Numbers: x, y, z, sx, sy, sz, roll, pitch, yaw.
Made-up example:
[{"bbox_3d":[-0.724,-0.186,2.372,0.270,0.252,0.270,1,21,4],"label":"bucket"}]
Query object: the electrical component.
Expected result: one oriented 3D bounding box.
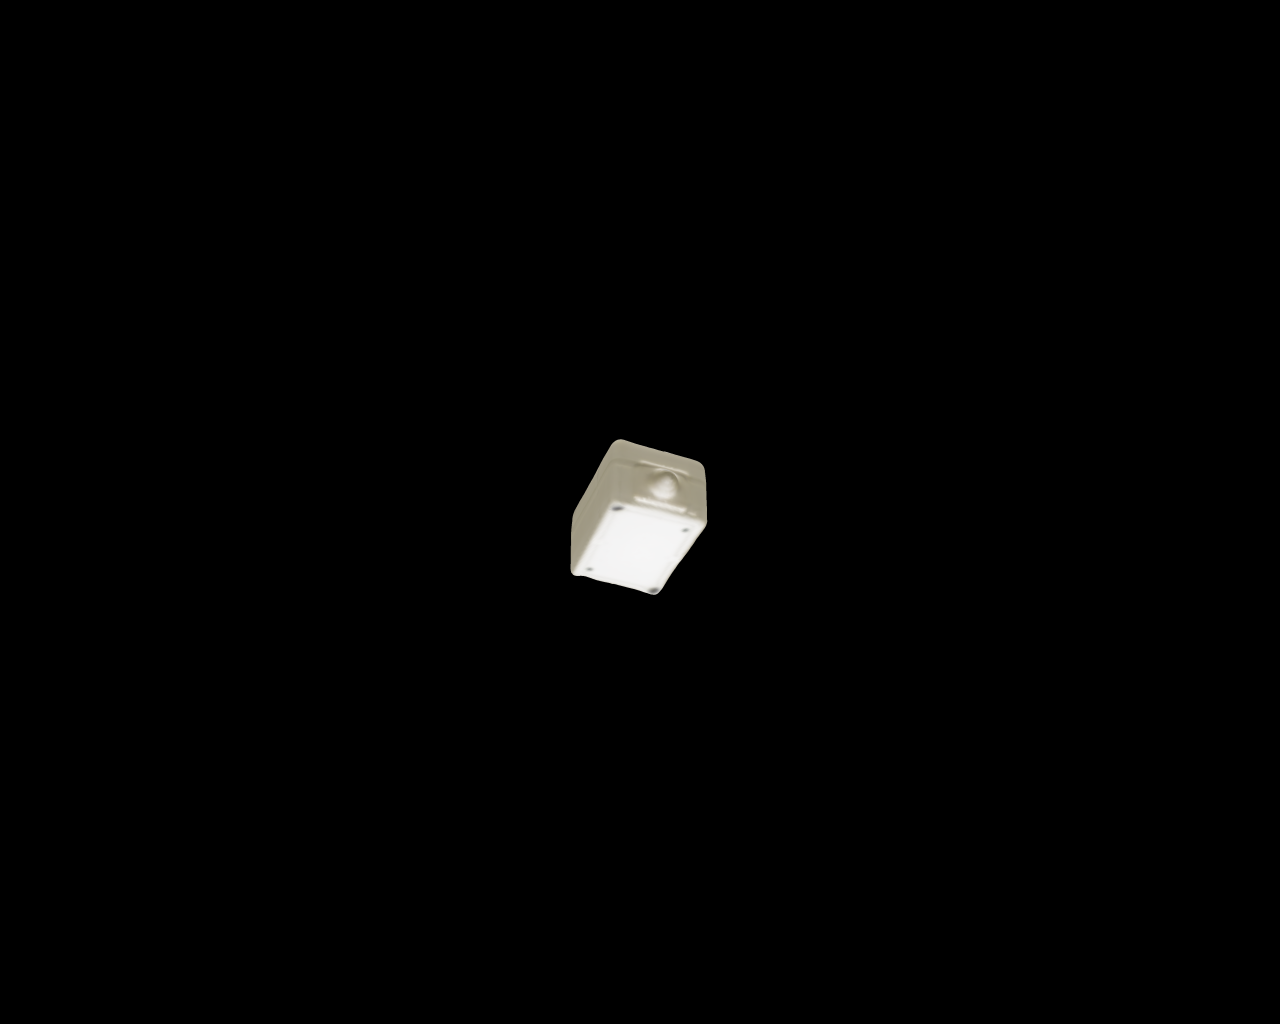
[{"bbox_3d":[0.001,-0.003,0.650,0.062,0.061,0.096,14,-42,-16],"label":"electrical component"}]
